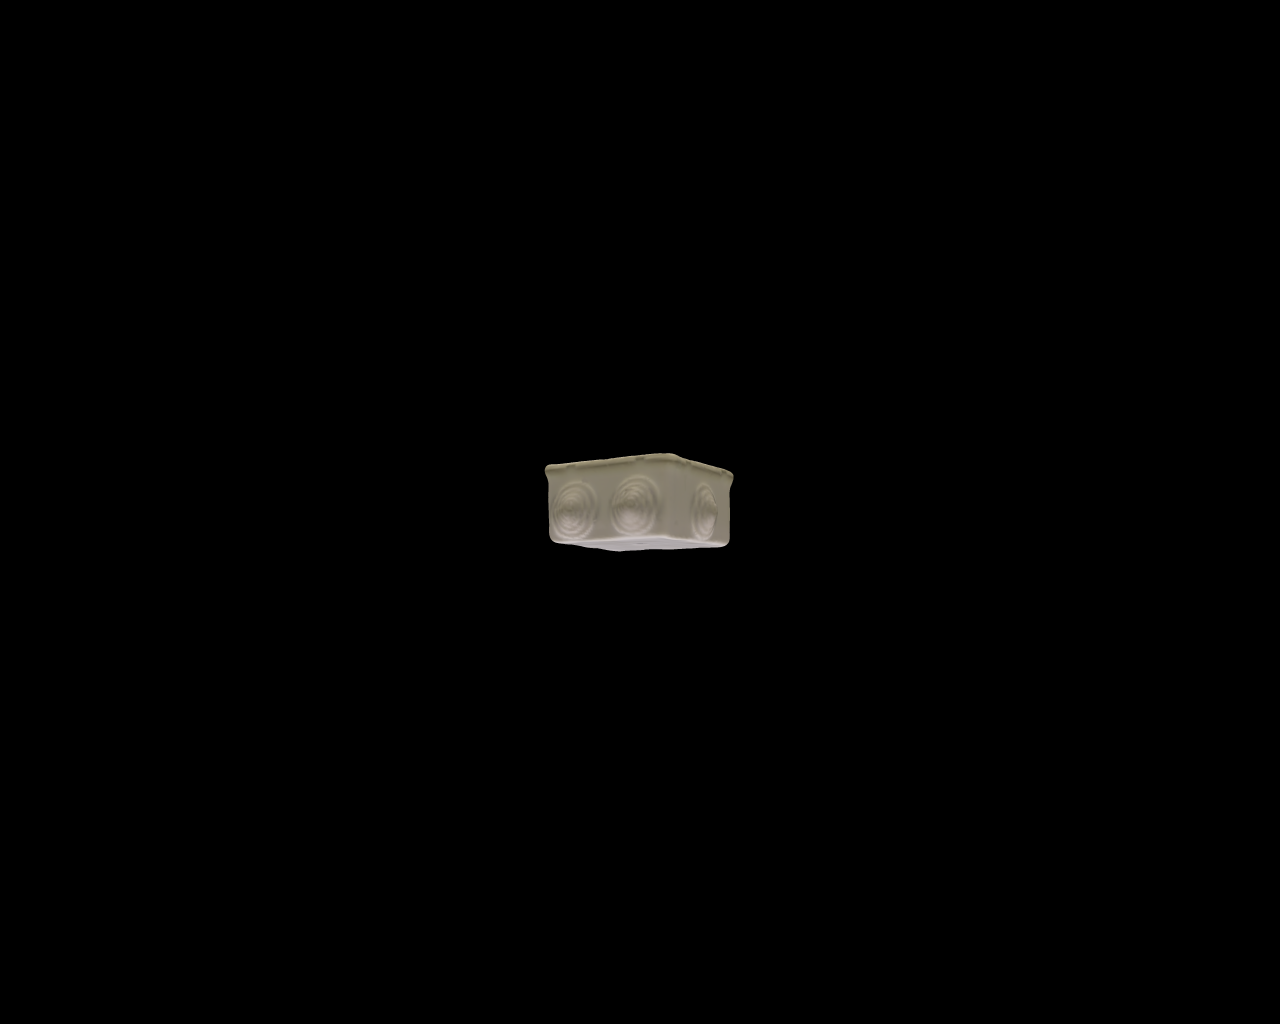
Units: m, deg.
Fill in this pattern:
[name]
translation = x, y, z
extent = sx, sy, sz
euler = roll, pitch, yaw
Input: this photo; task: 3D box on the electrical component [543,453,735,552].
[electrical component]
translation = 0.001, -0.003, 0.650
extent = 0.100, 0.048, 0.100
euler = -4, -7, 29
